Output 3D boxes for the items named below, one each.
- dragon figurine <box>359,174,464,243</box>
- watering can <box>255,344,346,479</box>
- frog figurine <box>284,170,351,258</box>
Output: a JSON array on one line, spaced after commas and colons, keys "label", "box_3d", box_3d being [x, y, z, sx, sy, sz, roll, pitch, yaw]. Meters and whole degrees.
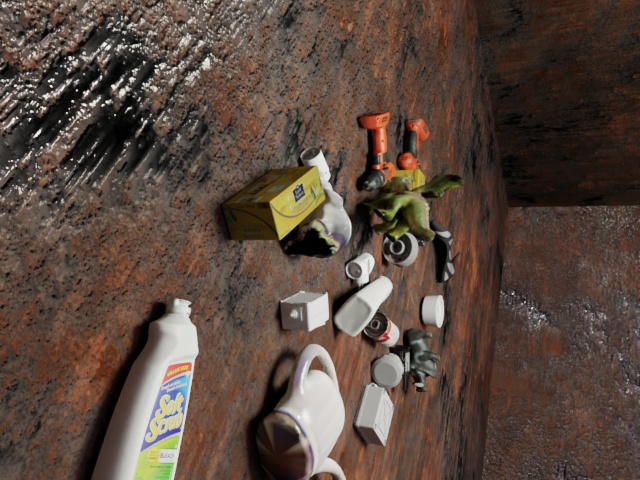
[{"label": "dragon figurine", "box_3d": [0.243, -0.099, 1.260, 0.244, 0.414, 0.120, -36, 113, -11]}, {"label": "watering can", "box_3d": [-0.014, 0.370, 0.947, 0.227, 0.104, 0.344, -33, 118, -58]}, {"label": "frog figurine", "box_3d": [0.003, -0.050, 0.987, 0.134, 0.122, 0.163, 109, -5, -50]}]
